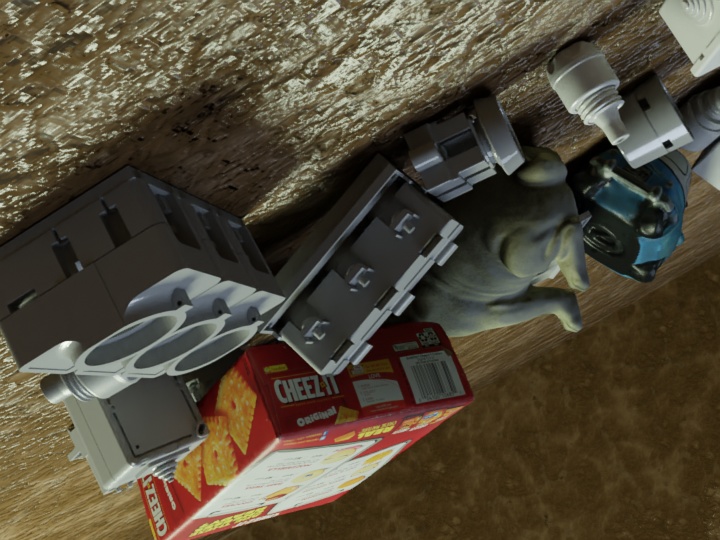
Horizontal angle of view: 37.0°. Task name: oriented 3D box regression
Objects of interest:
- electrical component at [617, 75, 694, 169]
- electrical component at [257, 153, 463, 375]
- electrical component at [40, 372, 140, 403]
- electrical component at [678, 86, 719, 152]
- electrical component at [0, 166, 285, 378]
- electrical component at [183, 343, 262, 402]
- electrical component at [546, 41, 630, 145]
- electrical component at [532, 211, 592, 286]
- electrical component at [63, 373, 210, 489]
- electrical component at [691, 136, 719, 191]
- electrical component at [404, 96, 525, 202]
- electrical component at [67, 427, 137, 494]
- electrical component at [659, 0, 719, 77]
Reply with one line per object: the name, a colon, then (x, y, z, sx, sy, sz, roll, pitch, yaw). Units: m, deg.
electrical component: (0.209, -0.107, 0.785, 0.047, 0.055, 0.055, -30, 168, 21)
electrical component: (0.000, 0.000, 0.641, 0.121, 0.063, 0.079, -50, 164, 7)
electrical component: (-0.161, 0.058, 0.643, 0.062, 0.043, 0.043, -30, 168, 9)
electrical component: (0.292, -0.131, 0.901, 0.040, 0.040, 0.078, -23, 166, -25)
electrical component: (-0.106, 0.012, 0.538, 0.089, 0.061, 0.150, -31, 167, 8)
electrical component: (-0.123, 0.109, 0.882, 0.079, 0.063, 0.121, -22, 166, -28)
electrical component: (0.137, -0.101, 0.627, 0.035, 0.061, 0.035, -27, 167, -7)
electrical component: (0.150, -0.025, 0.952, 0.079, 0.063, 0.121, -27, 167, -9)
electrical component: (-0.148, 0.099, 0.708, 0.062, 0.096, 0.061, -18, 164, -41)
electrical component: (0.354, -0.129, 0.930, 0.108, 0.056, 0.108, -52, 176, -22)
electrical component: (0.062, -0.070, 0.626, 0.055, 0.048, 0.066, -25, 169, 13)
electrical component: (-0.191, 0.138, 0.847, 0.042, 0.063, 0.081, -18, 163, -45)
electrical component: (0.227, -0.164, 0.606, 0.100, 0.048, 0.099, -27, 168, -10)
